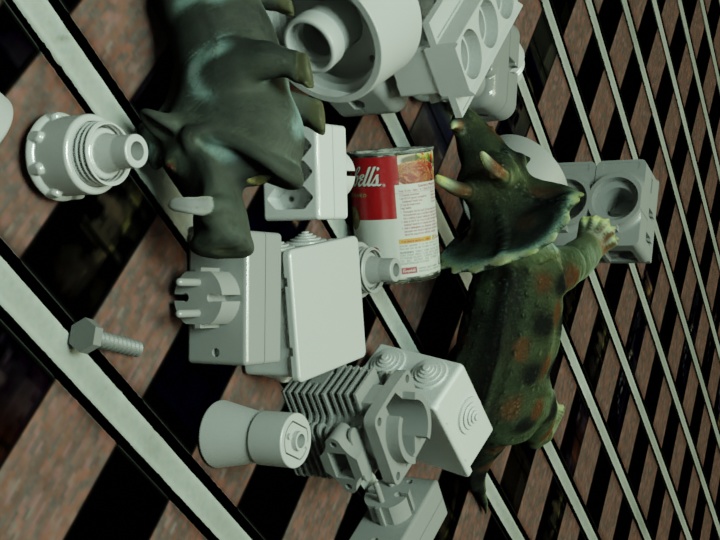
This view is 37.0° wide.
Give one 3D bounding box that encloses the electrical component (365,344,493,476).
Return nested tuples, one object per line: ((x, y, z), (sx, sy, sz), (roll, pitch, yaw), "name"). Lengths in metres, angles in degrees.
((0.050, 0.109, 0.853), (0.048, 0.100, 0.099), (-52, 134, -29), "electrical component")

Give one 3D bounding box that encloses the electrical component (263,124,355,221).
((-0.029, -0.069, 0.769), (0.077, 0.047, 0.065), (-5, 95, -59), "electrical component")

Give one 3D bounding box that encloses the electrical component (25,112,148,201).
((-0.140, -0.061, 0.566), (0.048, 0.062, 0.048), (0, 90, -59), "electrical component")

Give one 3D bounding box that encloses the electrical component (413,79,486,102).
((0.077, -0.196, 0.943), (0.059, 0.054, 0.095), (-14, 102, -59), "electrical component")

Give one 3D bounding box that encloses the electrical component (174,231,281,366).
((-0.089, 0.017, 0.667), (0.076, 0.047, 0.083), (2, 88, -59), "electrical component")

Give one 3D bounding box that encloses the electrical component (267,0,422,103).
((-0.019, -0.165, 0.732), (0.060, 0.108, 0.108), (-50, 131, -40), "electrical component")

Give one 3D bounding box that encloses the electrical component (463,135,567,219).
((0.148, -0.071, 1.023), (0.064, 0.099, 0.099), (-57, 136, -34), "electrical component")

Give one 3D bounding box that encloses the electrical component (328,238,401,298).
((0.000, 0.000, 0.803), (0.048, 0.062, 0.048), (0, 90, -59), "electrical component")

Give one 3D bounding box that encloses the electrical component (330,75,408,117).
((0.013, -0.169, 0.829), (0.054, 0.059, 0.095), (41, 55, -52), "electrical component")

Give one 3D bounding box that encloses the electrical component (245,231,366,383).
((-0.041, 0.025, 0.747), (0.100, 0.048, 0.099), (-15, 103, -59), "electrical component")

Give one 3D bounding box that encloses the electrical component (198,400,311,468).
((-0.065, 0.107, 0.690), (0.044, 0.065, 0.044), (1, 88, -59), "electrical component")

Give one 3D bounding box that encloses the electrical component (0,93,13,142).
((-0.196, -0.082, 0.494), (0.078, 0.040, 0.040), (48, 50, -48), "electrical component")

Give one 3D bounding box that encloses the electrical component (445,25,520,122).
((0.111, -0.191, 1.001), (0.059, 0.054, 0.095), (16, 76, -58), "electrical component")

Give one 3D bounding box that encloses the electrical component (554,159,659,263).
((0.215, -0.058, 1.080), (0.062, 0.150, 0.089), (36, 59, -55), "electrical component")

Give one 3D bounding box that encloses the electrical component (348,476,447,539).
((0.026, 0.192, 0.862), (0.083, 0.047, 0.075), (-51, 131, -47), "electrical component")

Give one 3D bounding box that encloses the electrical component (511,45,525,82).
((0.143, -0.207, 1.064), (0.062, 0.043, 0.043), (41, 55, -53), "electrical component")

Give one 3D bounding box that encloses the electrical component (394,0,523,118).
((0.070, -0.180, 0.801), (0.121, 0.063, 0.078), (-61, 139, -39), "electrical component")
